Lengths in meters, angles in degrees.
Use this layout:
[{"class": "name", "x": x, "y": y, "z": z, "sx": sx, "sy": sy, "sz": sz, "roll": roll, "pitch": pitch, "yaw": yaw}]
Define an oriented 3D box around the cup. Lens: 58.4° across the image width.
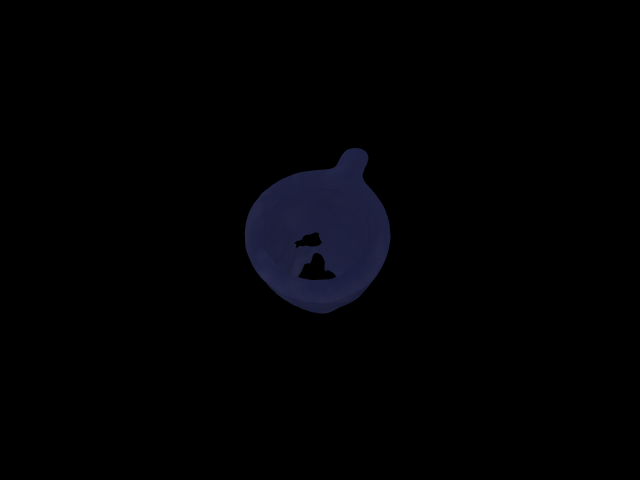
[{"class": "cup", "x": 0.004, "y": 0.001, "z": 0.400, "sx": 0.091, "sy": 0.095, "sz": 0.118, "roll": 20, "pitch": 66, "yaw": 10}]
